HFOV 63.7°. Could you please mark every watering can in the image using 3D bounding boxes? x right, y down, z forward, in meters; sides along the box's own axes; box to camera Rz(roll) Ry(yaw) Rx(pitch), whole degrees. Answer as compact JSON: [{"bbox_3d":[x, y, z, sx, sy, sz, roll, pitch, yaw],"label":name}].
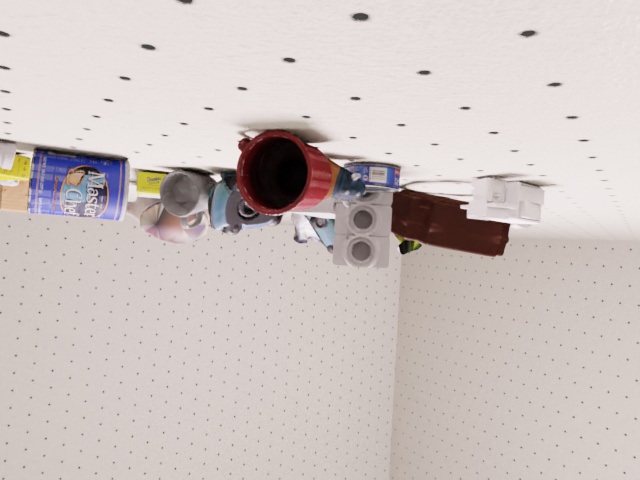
[{"bbox_3d":[-0.400,-0.071,1.229,0.348,0.103,0.227,3,-163,-23],"label":"watering can"}]

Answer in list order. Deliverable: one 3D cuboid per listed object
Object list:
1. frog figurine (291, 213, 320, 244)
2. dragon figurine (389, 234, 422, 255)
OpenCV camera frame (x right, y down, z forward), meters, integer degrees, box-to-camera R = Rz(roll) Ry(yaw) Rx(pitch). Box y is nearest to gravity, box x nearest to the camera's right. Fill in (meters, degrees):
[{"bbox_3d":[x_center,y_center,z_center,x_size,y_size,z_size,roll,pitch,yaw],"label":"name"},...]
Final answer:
[{"bbox_3d":[0.004,-0.070,1.392,0.137,0.125,0.157,16,135,-36],"label":"frog figurine"},{"bbox_3d":[0.166,-0.060,1.193,0.409,0.121,0.246,8,-164,-26],"label":"dragon figurine"}]
